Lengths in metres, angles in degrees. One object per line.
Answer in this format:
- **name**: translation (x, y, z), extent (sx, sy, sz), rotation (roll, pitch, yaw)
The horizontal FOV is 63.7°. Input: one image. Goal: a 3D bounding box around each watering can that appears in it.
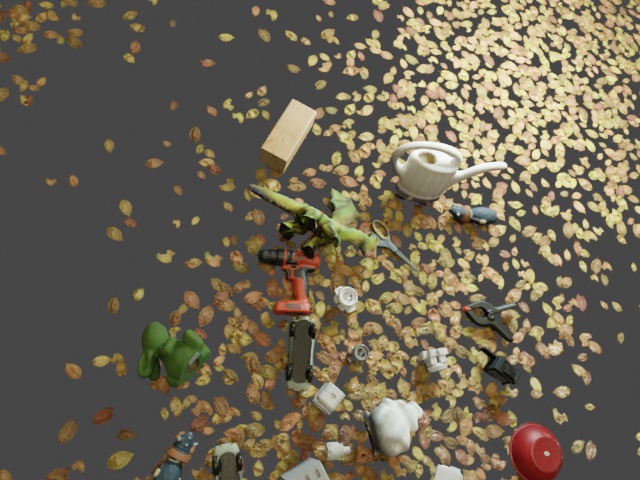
- **watering can**: translation (0.377, -0.202, 1.596), extent (0.347, 0.219, 0.106), rotation (11, 51, -7)

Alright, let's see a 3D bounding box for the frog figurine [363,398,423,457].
- **frog figurine**: translation (0.202, 0.483, 1.350), extent (0.160, 0.120, 0.140), rotation (-17, 55, -5)

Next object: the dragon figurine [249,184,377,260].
- **dragon figurine**: translation (0.005, -0.077, 1.532), extent (0.413, 0.119, 0.247), rotation (42, 41, 10)
